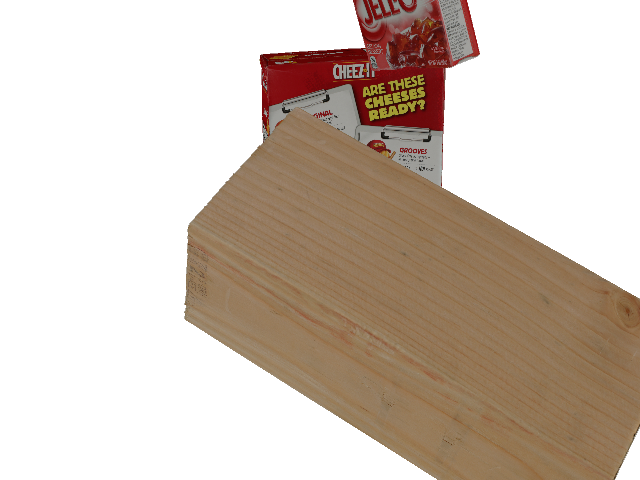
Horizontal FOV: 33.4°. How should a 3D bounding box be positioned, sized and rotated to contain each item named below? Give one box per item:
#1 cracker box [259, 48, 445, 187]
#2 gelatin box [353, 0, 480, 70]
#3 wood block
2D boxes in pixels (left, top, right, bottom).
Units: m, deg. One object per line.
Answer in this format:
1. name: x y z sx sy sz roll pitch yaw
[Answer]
1. cracker box: 0.029 -0.070 1.002 0.164 0.214 0.072 -5 21 -8
2. gelatin box: 0.058 -0.151 0.702 0.030 0.073 0.089 -27 21 -28
3. wood block: 0.046 0.039 0.500 0.206 0.090 0.090 30 -33 13
